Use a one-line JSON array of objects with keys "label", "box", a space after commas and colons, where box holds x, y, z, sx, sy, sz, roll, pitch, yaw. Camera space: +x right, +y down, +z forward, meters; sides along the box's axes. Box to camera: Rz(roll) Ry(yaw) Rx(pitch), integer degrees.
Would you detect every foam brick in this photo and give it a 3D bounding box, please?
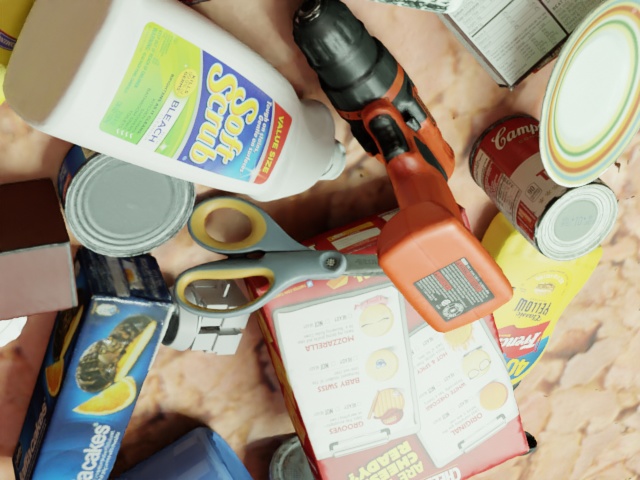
[{"label": "foam brick", "box": [-0.186, 0.005, 0.670, 0.051, 0.078, 0.053, -10, 126, -17]}]

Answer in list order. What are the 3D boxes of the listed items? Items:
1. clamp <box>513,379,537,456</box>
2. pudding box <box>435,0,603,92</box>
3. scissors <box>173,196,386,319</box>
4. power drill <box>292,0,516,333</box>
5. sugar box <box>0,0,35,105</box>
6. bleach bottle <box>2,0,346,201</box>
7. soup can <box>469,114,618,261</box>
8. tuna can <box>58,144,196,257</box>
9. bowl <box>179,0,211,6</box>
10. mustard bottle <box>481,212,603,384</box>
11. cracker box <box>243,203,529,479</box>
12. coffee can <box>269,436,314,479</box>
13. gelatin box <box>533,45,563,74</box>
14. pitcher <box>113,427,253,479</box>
[{"label": "clamp", "box": [0.124, 0.190, 0.979, 0.171, 0.039, 0.120, -30, 125, 2]}, {"label": "pudding box", "box": [0.117, -0.166, 0.685, 0.090, 0.039, 0.113, -42, 100, 9]}, {"label": "scissors", "box": [-0.005, 0.001, 0.735, 0.201, 0.096, 0.016, -14, 160, -6]}, {"label": "power drill", "box": [0.051, -0.048, 0.672, 0.057, 0.187, 0.184, -29, 135, 17]}, {"label": "sugar box", "box": [-0.226, -0.097, 0.597, 0.176, 0.048, 0.093, -46, 131, 10]}, {"label": "bleach bottle", "box": [-0.063, -0.084, 0.648, 0.250, 0.068, 0.103, 15, 108, -52]}, {"label": "soup can", "box": [0.163, -0.039, 0.785, 0.068, 0.102, 0.068, -12, 128, -16]}, {"label": "tuna can", "box": [-0.127, -0.033, 0.698, 0.086, 0.034, 0.086, -13, 128, -17]}, {"label": "bowl", "box": [-0.071, -0.196, 0.591, 0.162, 0.055, 0.162, -12, 128, -17]}, {"label": "mustard bottle", "box": [0.151, 0.069, 0.888, 0.096, 0.058, 0.192, 9, 120, -28]}, {"label": "cracker box", "box": [0.050, 0.091, 0.809, 0.164, 0.072, 0.213, -21, 111, -9]}, {"label": "coffee can", "box": [-0.002, 0.251, 0.920, 0.102, 0.103, 0.140, -4, 125, -23]}, {"label": "gelatin box", "box": [0.163, -0.171, 0.736, 0.089, 0.030, 0.073, -36, 131, 7]}, {"label": "pitcher", "box": [-0.154, 0.265, 0.838, 0.243, 0.145, 0.149, -34, 128, -2]}]
